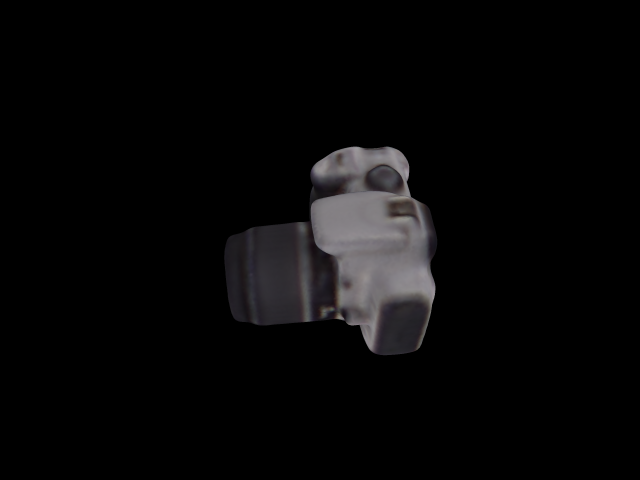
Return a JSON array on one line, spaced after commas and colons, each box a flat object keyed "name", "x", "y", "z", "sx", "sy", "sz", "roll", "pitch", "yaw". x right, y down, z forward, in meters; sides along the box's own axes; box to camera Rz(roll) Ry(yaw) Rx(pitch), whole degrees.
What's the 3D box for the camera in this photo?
[{"name": "camera", "x": 0.004, "y": 0.001, "z": 0.400, "sx": 0.137, "sy": 0.101, "sz": 0.143, "roll": -5, "pitch": 53, "yaw": -4}]
